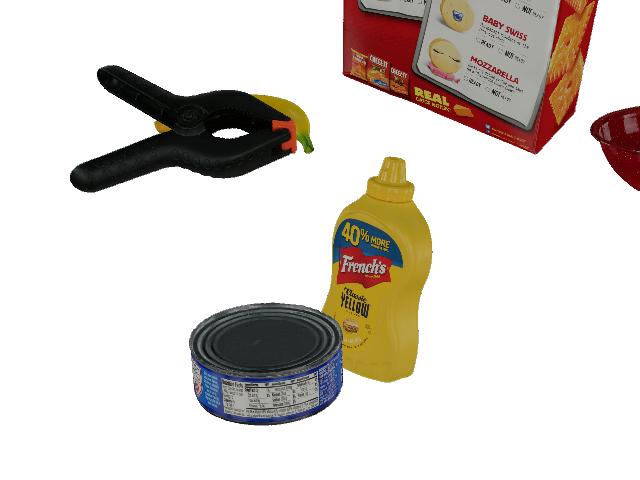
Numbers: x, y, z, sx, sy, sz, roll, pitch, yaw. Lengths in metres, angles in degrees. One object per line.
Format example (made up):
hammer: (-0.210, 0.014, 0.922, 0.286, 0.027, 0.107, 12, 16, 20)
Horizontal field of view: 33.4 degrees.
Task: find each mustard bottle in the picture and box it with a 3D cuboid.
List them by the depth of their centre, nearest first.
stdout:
mustard bottle: (0.051, 0.021, 0.937, 0.058, 0.192, 0.096, -9, 24, -45)

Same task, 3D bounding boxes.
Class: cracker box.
cracker box: (0.100, -0.183, 0.703, 0.164, 0.214, 0.072, 27, 50, 25)

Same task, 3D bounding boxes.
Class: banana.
banana: (-0.093, -0.143, 1.240, 0.198, 0.037, 0.069, 8, 41, 17)

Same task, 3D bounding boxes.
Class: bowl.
bowl: (0.329, -0.079, 0.974, 0.162, 0.055, 0.162, -5, 22, 2)

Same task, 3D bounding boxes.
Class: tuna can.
tuna can: (-0.030, 0.068, 0.598, 0.086, 0.034, 0.086, -2, 22, 1)

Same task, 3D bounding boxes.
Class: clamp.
clamp: (-0.105, -0.092, 0.826, 0.171, 0.120, 0.039, -3, -29, -4)
